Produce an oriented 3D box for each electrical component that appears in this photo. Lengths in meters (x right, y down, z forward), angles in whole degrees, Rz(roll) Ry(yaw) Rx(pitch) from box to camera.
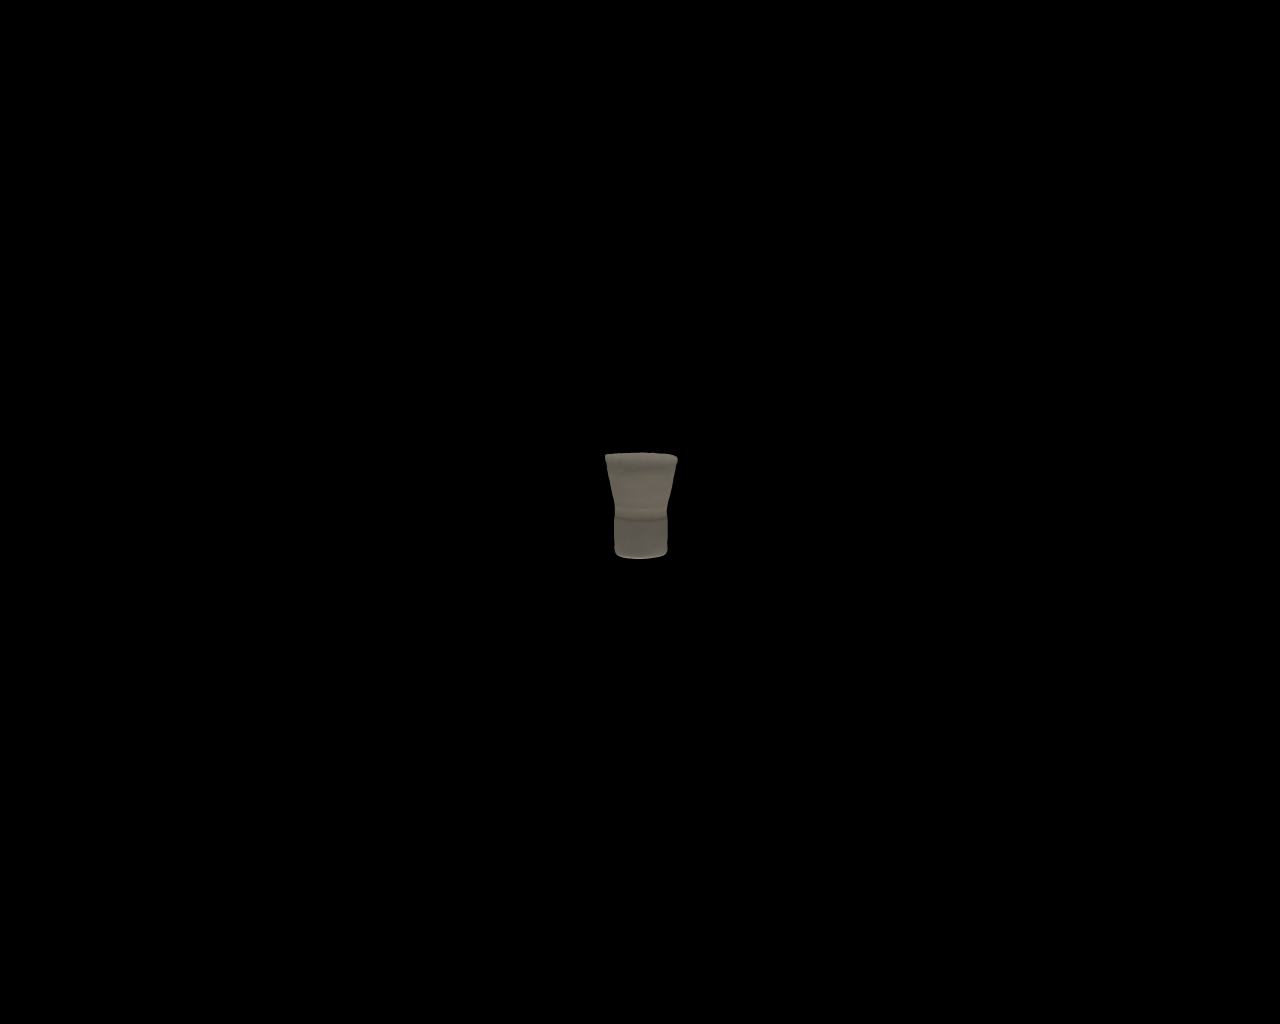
[{"bbox_3d":[0.001,-0.003,0.650,0.044,0.065,0.044,0,7,0],"label":"electrical component"}]
